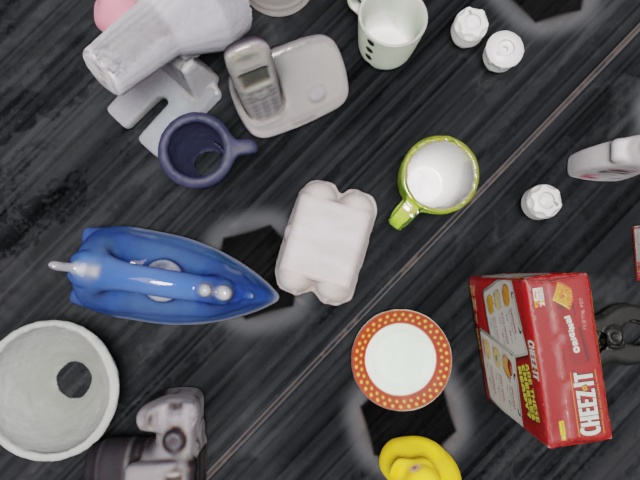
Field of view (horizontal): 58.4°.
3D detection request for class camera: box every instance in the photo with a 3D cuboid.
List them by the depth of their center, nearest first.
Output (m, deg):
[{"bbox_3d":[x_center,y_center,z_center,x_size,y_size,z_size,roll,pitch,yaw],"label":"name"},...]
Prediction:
[{"bbox_3d":[-0.212,0.260,0.694,0.137,0.101,0.143,-1,87,0],"label":"camera"}]

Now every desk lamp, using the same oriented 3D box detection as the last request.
[{"bbox_3d":[-0.174,-0.214,0.664,0.118,0.213,0.203,42,87,2],"label":"desk lamp"}]

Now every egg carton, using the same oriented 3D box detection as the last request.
[{"bbox_3d":[0.007,0.003,0.725,0.107,0.069,0.150,15,87,1],"label":"egg carton"}]

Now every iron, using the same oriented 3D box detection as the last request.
[{"bbox_3d":[-0.180,0.049,0.685,0.258,0.141,0.119,9,87,0],"label":"iron"}]

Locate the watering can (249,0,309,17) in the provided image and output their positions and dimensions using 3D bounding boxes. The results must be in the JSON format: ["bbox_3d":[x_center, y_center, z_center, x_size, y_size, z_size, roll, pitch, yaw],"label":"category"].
[{"bbox_3d":[-0.064,-0.354,0.682,0.173,0.194,0.101,-22,87,-1],"label":"watering can"}]

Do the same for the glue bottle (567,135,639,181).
[{"bbox_3d":[0.366,-0.101,0.682,0.078,0.173,0.037,1,87,0],"label":"glue bottle"}]

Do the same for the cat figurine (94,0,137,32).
[{"bbox_3d":[-0.244,-0.300,0.716,0.067,0.117,0.128,6,87,0],"label":"cat figurine"}]

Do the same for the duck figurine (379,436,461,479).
[{"bbox_3d":[0.127,0.290,0.702,0.104,0.086,0.077,22,87,1],"label":"duck figurine"}]

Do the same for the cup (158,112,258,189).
[{"bbox_3d":[-0.133,-0.106,0.717,0.117,0.095,0.092,-6,87,-1],"label":"cup"}]

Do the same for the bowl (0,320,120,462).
[{"bbox_3d":[-0.321,0.181,0.710,0.167,0.074,0.167,0,87,0],"label":"bowl"}]

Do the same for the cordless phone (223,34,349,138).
[{"bbox_3d":[-0.040,-0.199,0.678,0.147,0.185,0.094,-26,87,-2],"label":"cordless phone"}]
